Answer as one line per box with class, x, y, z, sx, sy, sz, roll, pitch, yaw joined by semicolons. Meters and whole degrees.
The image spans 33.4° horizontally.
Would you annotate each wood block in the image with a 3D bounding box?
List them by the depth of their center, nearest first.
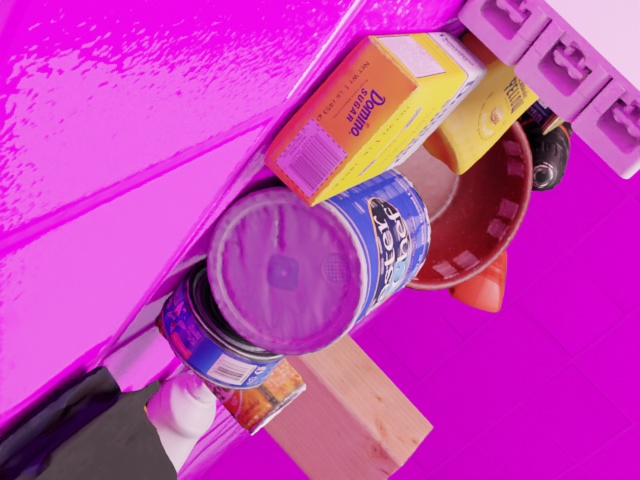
wood block;-0.005;0.140;1.003;0.091;0.206;0.090;-48;172;28

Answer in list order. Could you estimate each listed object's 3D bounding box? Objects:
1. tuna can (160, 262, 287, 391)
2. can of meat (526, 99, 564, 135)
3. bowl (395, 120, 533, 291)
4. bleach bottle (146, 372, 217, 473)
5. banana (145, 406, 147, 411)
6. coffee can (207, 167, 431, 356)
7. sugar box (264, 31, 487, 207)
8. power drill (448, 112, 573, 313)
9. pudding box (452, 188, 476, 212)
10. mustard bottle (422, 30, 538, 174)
tuna can;-0.059;0.055;0.703;0.034;0.086;0.086;-50;170;32
can of meat;0.186;-0.142;0.893;0.058;0.084;0.102;-47;172;28
bowl;0.090;-0.043;0.856;0.162;0.162;0.055;-42;-148;-8
bleach bottle;-0.171;0.212;1.003;0.251;0.068;0.102;-48;-153;26
banana;-0.204;0.201;0.946;0.198;0.037;0.069;-46;175;19
coffee can;0.004;0.006;0.694;0.103;0.103;0.140;-46;172;24
sugar box;0.040;-0.077;0.637;0.093;0.048;0.176;-46;171;23
power drill;0.176;-0.030;0.981;0.184;0.057;0.188;-62;174;-64
pudding box;0.103;-0.047;0.964;0.039;0.090;0.113;-40;172;-18
mustard bottle;0.147;-0.139;0.771;0.191;0.058;0.096;-44;146;-5
